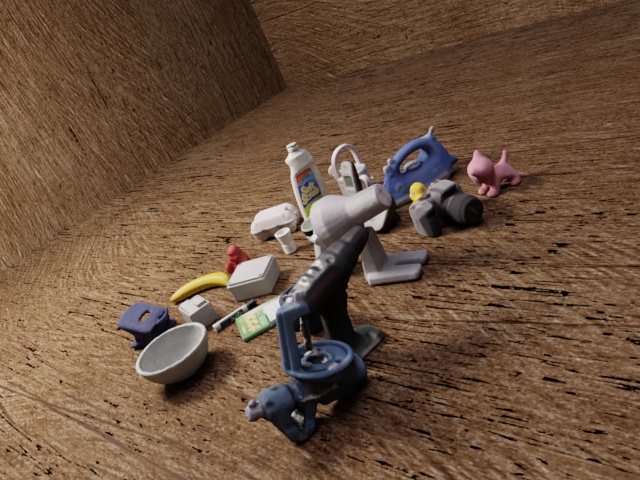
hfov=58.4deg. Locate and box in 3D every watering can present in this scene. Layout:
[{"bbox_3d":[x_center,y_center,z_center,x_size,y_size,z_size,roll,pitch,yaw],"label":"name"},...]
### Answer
[{"bbox_3d":[0.085,-0.180,1.633,0.172,0.194,0.101,-2,32,41],"label":"watering can"}]

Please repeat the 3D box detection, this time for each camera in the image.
[{"bbox_3d":[0.299,-0.079,1.335,0.143,0.101,0.136,-33,25,-17],"label":"camera"}]

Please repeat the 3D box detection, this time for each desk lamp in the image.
[{"bbox_3d":[0.104,-0.015,1.250,0.202,0.214,0.118,-10,28,30],"label":"desk lamp"}]

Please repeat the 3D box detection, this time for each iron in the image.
[{"bbox_3d":[0.250,-0.200,1.582,0.259,0.142,0.118,-34,25,-20],"label":"iron"}]

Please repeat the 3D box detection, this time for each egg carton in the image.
[{"bbox_3d":[-0.135,-0.055,1.741,0.150,0.069,0.107,-18,25,16],"label":"egg carton"}]

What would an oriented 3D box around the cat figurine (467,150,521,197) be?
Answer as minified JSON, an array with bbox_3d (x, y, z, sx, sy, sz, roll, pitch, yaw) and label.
[{"bbox_3d":[0.414,-0.171,1.397,0.128,0.118,0.067,-30,24,-11],"label":"cat figurine"}]

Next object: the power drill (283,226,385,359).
[{"bbox_3d":[0.038,0.114,1.051,0.230,0.209,0.075,-39,27,-29],"label":"power drill"}]

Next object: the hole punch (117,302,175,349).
[{"bbox_3d":[-0.440,0.209,1.458,0.101,0.091,0.109,-14,26,23],"label":"hole punch"}]

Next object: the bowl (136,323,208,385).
[{"bbox_3d":[-0.308,0.260,1.248,0.167,0.075,0.167,-20,24,10],"label":"bowl"}]

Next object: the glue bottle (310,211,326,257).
[{"bbox_3d":[0.012,0.005,1.346,0.078,0.173,0.037,-36,26,-24],"label":"glue bottle"}]

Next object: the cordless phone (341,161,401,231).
[{"bbox_3d":[0.118,-0.116,1.481,0.094,0.185,0.147,-39,27,-29],"label":"cordless phone"}]

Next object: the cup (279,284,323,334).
[{"bbox_3d":[-0.015,0.142,1.186,0.117,0.095,0.092,-14,26,24],"label":"cup"}]

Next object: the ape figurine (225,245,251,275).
[{"bbox_3d":[-0.225,0.056,1.568,0.077,0.092,0.076,0,34,44],"label":"ape figurine"}]

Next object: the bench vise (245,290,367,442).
[{"bbox_3d":[-0.032,0.203,0.919,0.121,0.220,0.208,1,35,45],"label":"bench vise"}]

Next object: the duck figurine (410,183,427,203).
[{"bbox_3d":[0.256,-0.107,1.453,0.077,0.086,0.104,-20,24,12],"label":"duck figurine"}]
